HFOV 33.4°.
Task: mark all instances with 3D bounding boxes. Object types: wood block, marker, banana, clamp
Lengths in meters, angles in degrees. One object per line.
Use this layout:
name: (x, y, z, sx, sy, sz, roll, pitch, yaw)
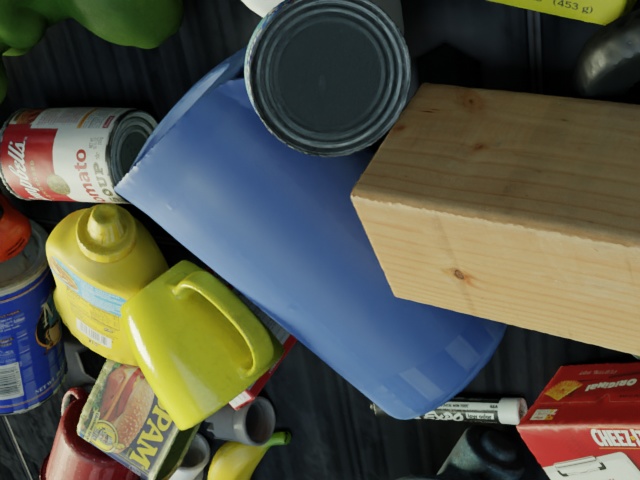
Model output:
wood block: (0.132, -0.009, 0.535, 0.206, 0.090, 0.090, 12, 145, 34)
marker: (0.091, 0.123, 0.781, 0.121, 0.020, 0.020, -3, 122, 32)
banana: (-0.067, 0.234, 0.946, 0.070, 0.037, 0.198, 20, 131, 17)
clamp: (0.183, -0.102, 0.502, 0.164, 0.036, 0.210, 13, 152, -32)

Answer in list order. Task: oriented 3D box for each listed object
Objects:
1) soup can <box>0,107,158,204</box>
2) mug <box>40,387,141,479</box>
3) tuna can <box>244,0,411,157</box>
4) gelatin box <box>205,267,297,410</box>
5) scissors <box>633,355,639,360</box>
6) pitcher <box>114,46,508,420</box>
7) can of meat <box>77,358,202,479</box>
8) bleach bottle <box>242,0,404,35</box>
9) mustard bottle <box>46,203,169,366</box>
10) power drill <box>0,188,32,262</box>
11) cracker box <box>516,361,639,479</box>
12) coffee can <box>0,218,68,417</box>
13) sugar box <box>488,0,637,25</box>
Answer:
soup can: (-0.169, -0.060, 0.762, 0.102, 0.068, 0.068, 4, 125, 27)
mug: (-0.204, 0.183, 0.963, 0.117, 0.093, 0.082, 56, 138, 34)
tuna can: (0.003, -0.089, 0.566, 0.086, 0.034, 0.086, -3, 105, -10)
gelatin box: (-0.069, 0.070, 0.797, 0.089, 0.073, 0.030, 46, 135, -8)
scissors: (0.189, 0.017, 0.619, 0.096, 0.016, 0.201, -17, 125, 46)
pitcher: (-0.004, 0.001, 0.677, 0.242, 0.149, 0.145, 44, 97, -10)
can of meat: (-0.144, 0.141, 0.889, 0.084, 0.057, 0.102, 30, 104, 12)
bleach bottle: (-0.034, -0.180, 0.594, 0.103, 0.068, 0.250, -19, 114, 34)
mustard bottle: (-0.155, 0.027, 0.787, 0.096, 0.058, 0.192, 31, 153, 8)
power drill: (-0.300, -0.076, 0.779, 0.184, 0.057, 0.187, 39, 166, 14)
cracker box: (0.251, 0.173, 0.672, 0.164, 0.072, 0.213, -13, 117, 52)
coffee can: (-0.268, 0.062, 0.889, 0.103, 0.102, 0.140, 18, 131, 18)
sugar box: (0.119, -0.197, 0.504, 0.093, 0.048, 0.176, 16, 132, 19)
